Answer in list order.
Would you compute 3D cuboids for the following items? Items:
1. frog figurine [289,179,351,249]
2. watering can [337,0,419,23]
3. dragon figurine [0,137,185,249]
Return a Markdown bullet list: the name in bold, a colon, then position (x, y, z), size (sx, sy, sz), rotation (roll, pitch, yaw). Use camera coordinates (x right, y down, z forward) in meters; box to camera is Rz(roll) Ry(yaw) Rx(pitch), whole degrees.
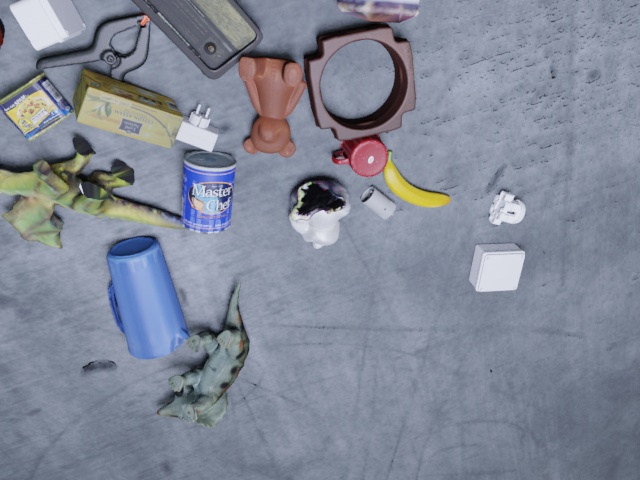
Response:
- **frog figurine**: position (0.003, -0.056, 1.119), size (0.137, 0.125, 0.156), rotation (-30, 155, -3)
- **watering can**: position (0.157, -0.501, 0.910), size (0.348, 0.106, 0.220), rotation (1, 116, -10)
- **dragon figurine**: position (-0.493, -0.064, 1.020), size (0.240, 0.125, 0.405), rotation (-32, 131, 26)
